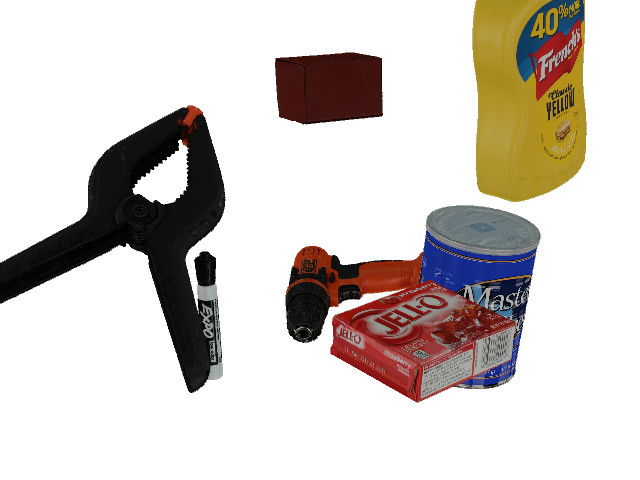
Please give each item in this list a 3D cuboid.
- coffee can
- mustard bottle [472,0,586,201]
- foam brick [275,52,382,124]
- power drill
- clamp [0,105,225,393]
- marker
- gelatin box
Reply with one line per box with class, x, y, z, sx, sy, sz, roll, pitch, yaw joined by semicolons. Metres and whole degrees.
coffee can;0.140;0.051;0.985;0.103;0.140;0.103;5;23;-2
mustard bottle;0.143;-0.129;0.723;0.096;0.191;0.058;-29;35;-35
foam brick;0.008;-0.130;0.906;0.078;0.051;0.053;-9;18;-27
power drill;0.053;0.060;1.241;0.187;0.057;0.184;0;28;3
clamp;-0.114;-0.003;0.718;0.164;0.209;0.036;25;-32;7
marker;-0.099;0.067;0.944;0.020;0.121;0.020;-1;23;0
gelatin box;0.062;0.058;0.647;0.089;0.030;0.073;-16;30;-39
